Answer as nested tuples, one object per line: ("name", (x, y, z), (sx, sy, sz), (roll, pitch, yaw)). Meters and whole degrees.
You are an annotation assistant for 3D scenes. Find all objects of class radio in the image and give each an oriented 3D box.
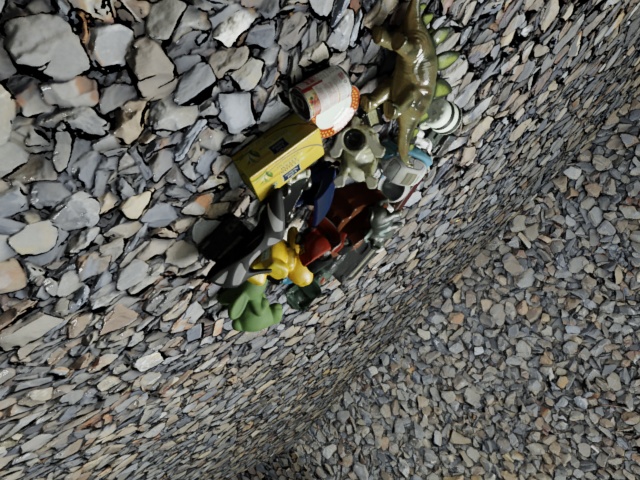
("radio", (0.131, 0.035, 1.696), (0.229, 0.073, 0.131), (-51, 167, 17))

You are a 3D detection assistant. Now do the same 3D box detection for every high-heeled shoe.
("high-heeled shoe", (-0.156, -0.004, 1.109), (0.145, 0.086, 0.248), (-1, 124, -18))

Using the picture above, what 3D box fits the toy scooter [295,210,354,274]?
("toy scooter", (-0.003, -0.004, 1.302), (0.075, 0.135, 0.184), (-36, 176, 39))

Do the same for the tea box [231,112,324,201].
("tea box", (-0.080, -0.166, 1.060), (0.169, 0.068, 0.098), (-39, 157, -9))

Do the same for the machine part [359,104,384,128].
("machine part", (0.150, -0.307, 1.213), (0.139, 0.039, 0.084), (-40, 148, 1))

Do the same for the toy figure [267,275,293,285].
("toy figure", (-0.068, 0.069, 1.429), (0.082, 0.089, 0.180), (-17, -168, 34))

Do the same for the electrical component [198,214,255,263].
("electrical component", (-0.191, 0.009, 1.203), (0.115, 0.058, 0.134), (-42, 157, 4))

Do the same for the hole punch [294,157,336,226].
("hole punch", (-0.004, -0.109, 1.255), (0.116, 0.092, 0.142), (-36, 153, -23))

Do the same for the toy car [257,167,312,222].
("toy car", (-0.081, -0.091, 1.186), (0.073, 0.056, 0.201), (-24, 158, -38))

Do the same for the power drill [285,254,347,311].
("power drill", (-0.017, 0.114, 1.574), (0.232, 0.086, 0.207), (-43, -173, 17))

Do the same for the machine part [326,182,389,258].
("machine part", (0.076, -0.056, 1.469), (0.201, 0.087, 0.200), (-22, 150, -42))

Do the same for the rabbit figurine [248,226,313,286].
("rabbit figurine", (-0.090, 0.051, 1.310), (0.173, 0.162, 0.122), (29, 132, -33))

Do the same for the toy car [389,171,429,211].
("toy car", (0.257, -0.144, 1.637), (0.202, 0.053, 0.089), (-56, 163, 21))

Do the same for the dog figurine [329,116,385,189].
("dog figurine", (0.098, -0.210, 1.261), (0.190, 0.121, 0.172), (-56, 159, -67))

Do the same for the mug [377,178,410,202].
("mug", (0.224, -0.159, 1.540), (0.109, 0.081, 0.107), (-55, 165, 15))

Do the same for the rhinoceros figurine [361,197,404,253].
("rhinoceros figurine", (0.164, -0.032, 1.445), (0.112, 0.073, 0.190), (-38, 156, -14))

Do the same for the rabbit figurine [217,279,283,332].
("rabbit figurine", (-0.189, 0.149, 1.418), (0.159, 0.121, 0.170), (-17, 129, -31))

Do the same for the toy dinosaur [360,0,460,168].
("toy dinosaur", (0.192, -0.318, 1.125), (0.198, 0.105, 0.470), (-25, 145, -26))

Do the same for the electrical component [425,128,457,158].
("electrical component", (0.333, -0.293, 1.475), (0.048, 0.075, 0.119), (-8, 137, -51))

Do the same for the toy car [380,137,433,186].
("toy car", (0.211, -0.185, 1.371), (0.161, 0.103, 0.109), (15, 137, -20))
